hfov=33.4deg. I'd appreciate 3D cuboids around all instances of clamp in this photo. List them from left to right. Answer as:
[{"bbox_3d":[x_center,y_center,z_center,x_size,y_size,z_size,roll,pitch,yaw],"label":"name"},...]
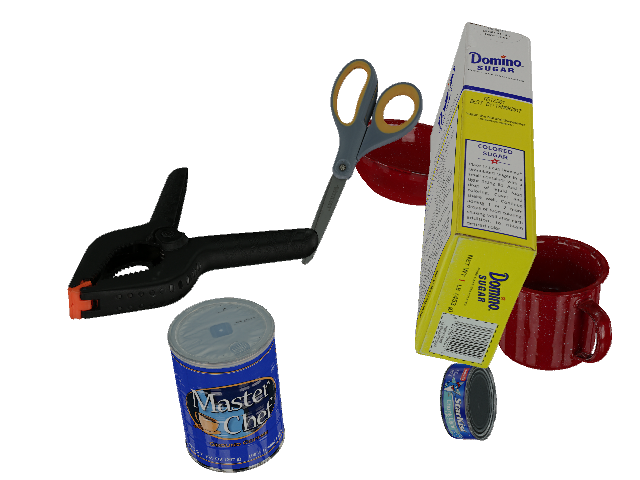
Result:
[{"bbox_3d":[-0.129,0.003,0.878,0.209,0.036,0.165,-26,43,-38],"label":"clamp"}]

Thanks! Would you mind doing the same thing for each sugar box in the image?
[{"bbox_3d":[0.084,-0.029,0.576,0.048,0.176,0.093,13,-44,0],"label":"sugar box"}]

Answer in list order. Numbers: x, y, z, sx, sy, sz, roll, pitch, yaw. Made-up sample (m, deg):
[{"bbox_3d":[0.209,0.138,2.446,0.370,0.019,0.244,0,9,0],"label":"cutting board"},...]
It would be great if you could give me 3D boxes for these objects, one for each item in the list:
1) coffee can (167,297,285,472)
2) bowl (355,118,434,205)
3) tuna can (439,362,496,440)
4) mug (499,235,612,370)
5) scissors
[{"bbox_3d":[-0.091,0.142,1.053,0.103,0.140,0.103,-3,33,2],"label":"coffee can"},{"bbox_3d":[0.102,-0.084,1.208,0.162,0.055,0.162,9,27,-5],"label":"bowl"},{"bbox_3d":[0.164,0.178,1.184,0.034,0.086,0.086,-4,-2,31],"label":"tuna can"},{"bbox_3d":[0.196,0.058,0.879,0.093,0.081,0.117,-20,34,-26],"label":"mug"},{"bbox_3d":[0.041,-0.072,0.992,0.096,0.202,0.016,5,-12,8],"label":"scissors"}]
